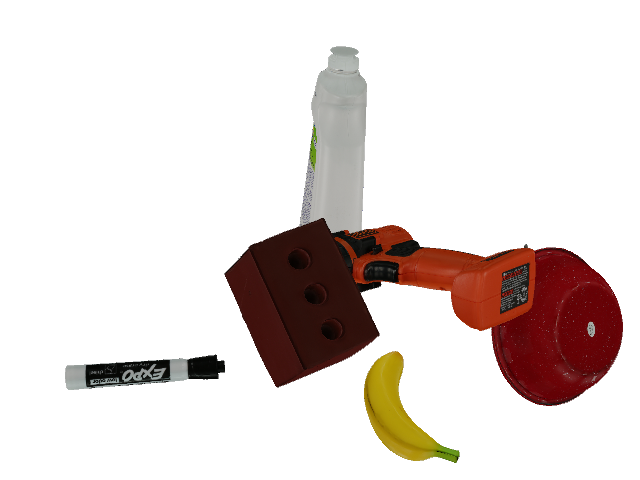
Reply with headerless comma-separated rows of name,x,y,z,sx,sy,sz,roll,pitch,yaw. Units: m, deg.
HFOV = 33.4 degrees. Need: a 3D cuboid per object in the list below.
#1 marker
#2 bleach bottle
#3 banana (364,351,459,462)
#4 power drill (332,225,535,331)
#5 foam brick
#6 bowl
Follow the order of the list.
marker,-0.134,0.101,0.821,0.121,0.020,0.020,-4,0,-4
bleach bottle,0.016,-0.073,1.107,0.068,0.251,0.102,0,28,-10
banana,0.080,0.175,1.120,0.069,0.037,0.198,10,24,-20
power drill,0.072,0.029,0.907,0.188,0.057,0.184,12,18,37
foam brick,-0.012,0.037,0.618,0.052,0.078,0.051,-22,-9,-28
bowl,0.249,0.087,1.064,0.161,0.162,0.055,0,-1,-31
